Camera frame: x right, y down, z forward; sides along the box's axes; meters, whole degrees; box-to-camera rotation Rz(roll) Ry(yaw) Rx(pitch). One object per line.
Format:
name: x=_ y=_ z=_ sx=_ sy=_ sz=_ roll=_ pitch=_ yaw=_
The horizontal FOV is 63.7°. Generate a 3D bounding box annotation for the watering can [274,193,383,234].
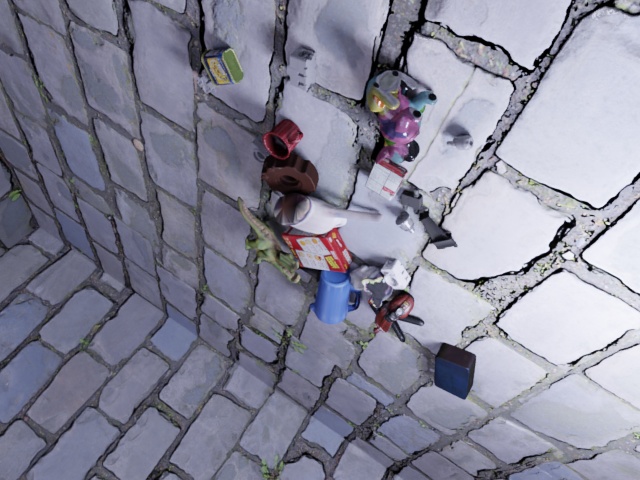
watering can: x=0.005 y=-0.080 z=1.599 sx=0.346 sy=0.105 sz=0.223 roll=-6 pitch=164 yaw=43

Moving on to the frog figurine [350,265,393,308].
frog figurine: x=0.176 y=0.140 z=1.767 sx=0.136 sy=0.122 sz=0.161 roll=41 pitch=-176 yaw=-19

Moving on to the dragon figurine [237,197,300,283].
dragon figurine: x=-0.161 y=0.023 z=1.861 sx=0.245 sy=0.124 sz=0.401 roll=26 pitch=153 yaw=33
